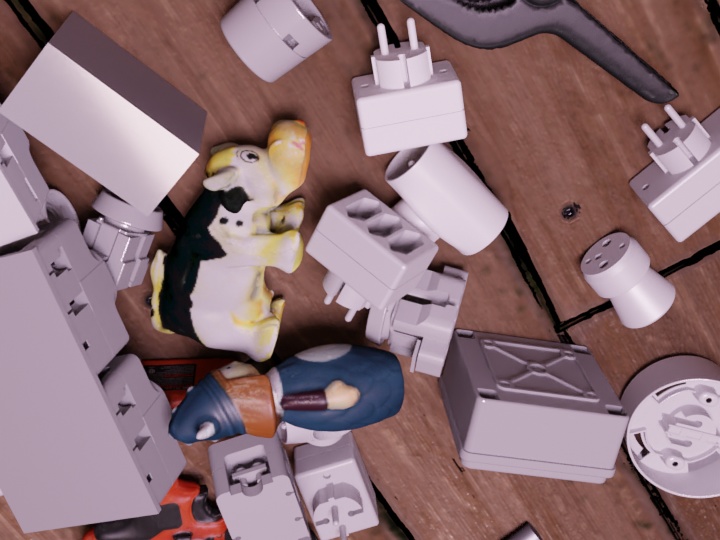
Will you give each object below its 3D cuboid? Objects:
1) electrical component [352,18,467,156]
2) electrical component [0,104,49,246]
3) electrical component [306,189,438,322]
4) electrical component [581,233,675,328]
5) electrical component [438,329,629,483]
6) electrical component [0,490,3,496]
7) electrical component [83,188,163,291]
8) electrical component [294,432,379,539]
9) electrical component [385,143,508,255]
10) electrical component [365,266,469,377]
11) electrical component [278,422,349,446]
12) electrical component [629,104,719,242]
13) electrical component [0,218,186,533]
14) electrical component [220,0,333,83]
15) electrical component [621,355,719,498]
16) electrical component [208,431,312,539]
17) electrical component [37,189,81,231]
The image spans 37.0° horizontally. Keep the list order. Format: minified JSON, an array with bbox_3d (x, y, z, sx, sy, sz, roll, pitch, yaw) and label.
[{"bbox_3d":[0.028,-0.120,0.681,0.066,0.047,0.076,-11,118,0],"label":"electrical component"},{"bbox_3d":[-0.272,-0.094,0.617,0.105,0.060,0.186,-19,120,7],"label":"electrical component"},{"bbox_3d":[0.000,0.000,0.702,0.066,0.047,0.076,39,123,15],"label":"electrical component"},{"bbox_3d":[0.188,0.007,0.757,0.045,0.045,0.055,-39,112,13],"label":"electrical component"},{"bbox_3d":[0.119,0.094,0.758,0.109,0.108,0.056,8,112,-8],"label":"electrical component"},{"bbox_3d":[-0.277,0.130,0.752,0.100,0.099,0.048,-19,103,5],"label":"electrical component"},{"bbox_3d":[-0.160,-0.021,0.711,0.048,0.066,0.055,24,100,8],"label":"electrical component"},{"bbox_3d":[-0.017,0.173,0.803,0.047,0.076,0.065,-17,116,4],"label":"electrical component"},{"bbox_3d":[0.045,-0.039,0.724,0.079,0.044,0.077,-42,112,15],"label":"electrical component"},{"bbox_3d":[0.038,0.030,0.744,0.057,0.078,0.058,15,148,7],"label":"electrical component"},{"bbox_3d":[-0.026,0.103,0.782,0.077,0.044,0.079,-17,147,-20],"label":"electrical component"},{"bbox_3d":[0.218,-0.077,0.717,0.083,0.047,0.076,-41,112,14],"label":"electrical component"},{"bbox_3d":[-0.197,0.069,0.688,0.105,0.060,0.186,-12,111,21],"label":"electrical component"},{"bbox_3d":[-0.052,-0.149,0.659,0.047,0.055,0.055,-36,113,16],"label":"electrical component"},{"bbox_3d":[0.246,0.116,0.802,0.099,0.064,0.099,-2,116,-4],"label":"electrical component"},{"bbox_3d":[-0.068,0.157,0.741,0.050,0.055,0.089,-17,127,-4],"label":"electrical component"},{"bbox_3d":[-0.220,-0.024,0.711,0.055,0.048,0.066,-20,116,14],"label":"electrical component"}]
